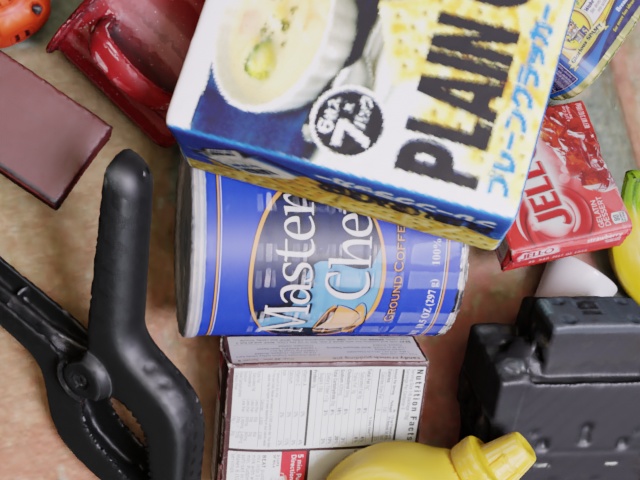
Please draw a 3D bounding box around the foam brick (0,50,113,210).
[{"bbox_3d":[-0.157,-0.058,0.566,0.078,0.053,0.051,35,82,-10],"label":"foam brick"}]

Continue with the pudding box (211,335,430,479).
[{"bbox_3d":[-0.001,0.099,0.586,0.113,0.039,0.090,1,109,-14],"label":"pudding box"}]

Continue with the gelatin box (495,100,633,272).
[{"bbox_3d":[0.129,-0.032,0.618,0.073,0.030,0.089,-11,66,-7],"label":"gelatin box"}]

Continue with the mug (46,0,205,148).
[{"bbox_3d":[-0.084,-0.099,0.554,0.093,0.117,0.081,-41,103,19],"label":"mug"}]

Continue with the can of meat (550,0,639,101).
[{"bbox_3d":[0.141,-0.145,0.630,0.084,0.057,0.102,38,81,-10],"label":"can of meat"}]

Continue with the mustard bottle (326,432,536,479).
[{"bbox_3d":[0.031,0.161,0.557,0.192,0.058,0.096,-39,94,15],"label":"mustard bottle"}]

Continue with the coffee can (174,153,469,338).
[{"bbox_3d":[-0.004,0.001,0.570,0.140,0.103,0.103,1,88,-12],"label":"coffee can"}]

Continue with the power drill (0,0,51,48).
[{"bbox_3d":[-0.148,-0.221,0.573,0.187,0.057,0.184,-31,97,-9],"label":"power drill"}]

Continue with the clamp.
[{"bbox_3d":[-0.108,0.057,0.542,0.036,0.165,0.210,-41,107,-50],"label":"clamp"}]

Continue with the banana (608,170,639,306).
[{"bbox_3d":[0.244,0.035,0.644,0.197,0.037,0.070,30,126,-12],"label":"banana"}]
